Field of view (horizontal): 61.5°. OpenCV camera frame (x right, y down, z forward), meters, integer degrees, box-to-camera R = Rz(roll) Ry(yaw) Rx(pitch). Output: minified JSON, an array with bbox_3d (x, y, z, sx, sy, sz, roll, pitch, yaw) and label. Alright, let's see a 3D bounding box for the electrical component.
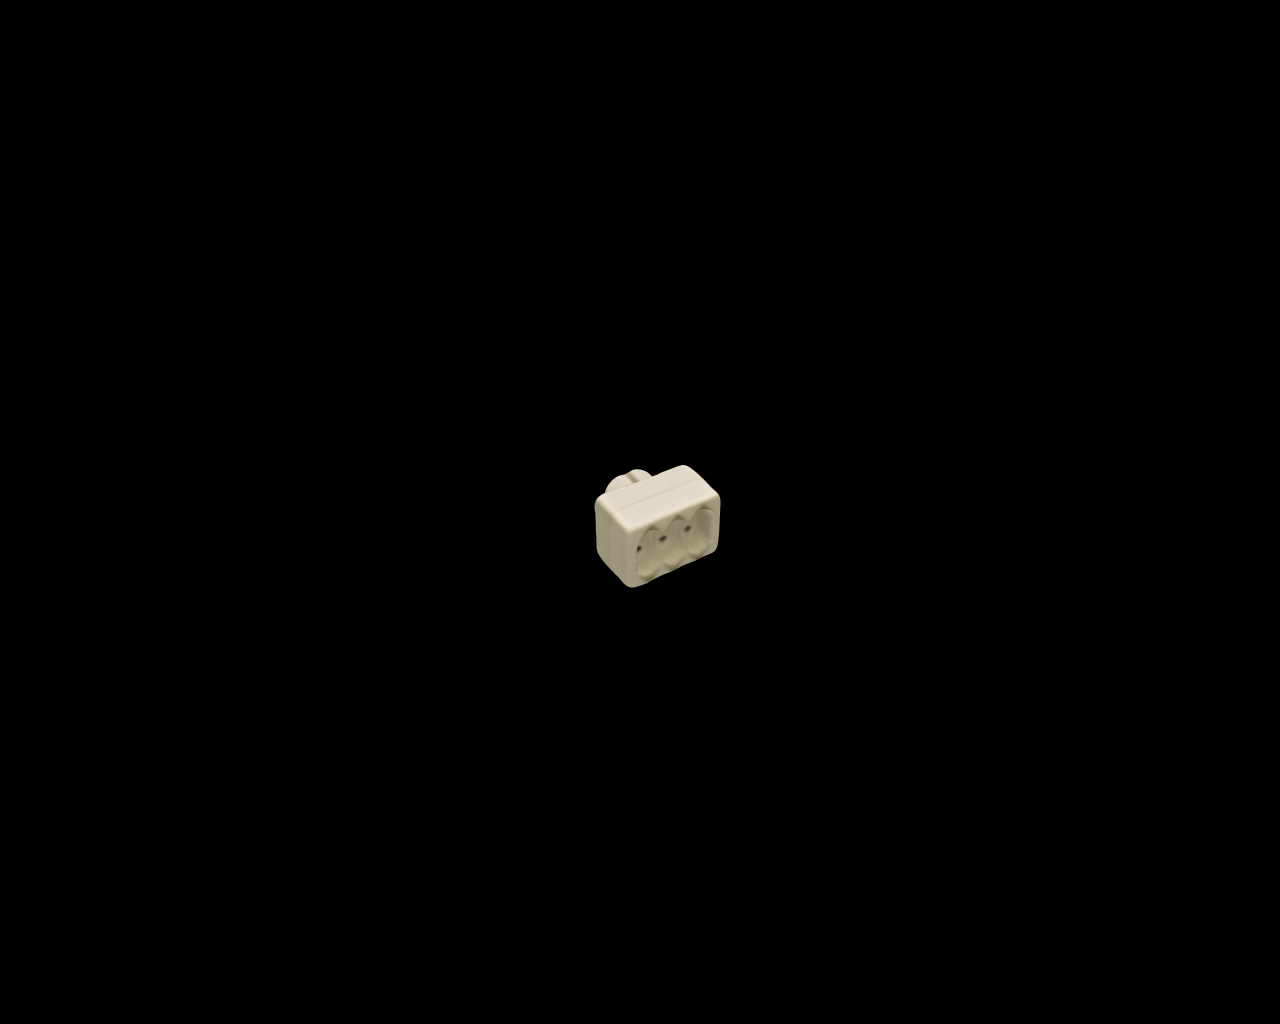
[{"bbox_3d":[0.001,-0.003,0.650,0.066,0.047,0.077,-22,45,-23],"label":"electrical component"}]
